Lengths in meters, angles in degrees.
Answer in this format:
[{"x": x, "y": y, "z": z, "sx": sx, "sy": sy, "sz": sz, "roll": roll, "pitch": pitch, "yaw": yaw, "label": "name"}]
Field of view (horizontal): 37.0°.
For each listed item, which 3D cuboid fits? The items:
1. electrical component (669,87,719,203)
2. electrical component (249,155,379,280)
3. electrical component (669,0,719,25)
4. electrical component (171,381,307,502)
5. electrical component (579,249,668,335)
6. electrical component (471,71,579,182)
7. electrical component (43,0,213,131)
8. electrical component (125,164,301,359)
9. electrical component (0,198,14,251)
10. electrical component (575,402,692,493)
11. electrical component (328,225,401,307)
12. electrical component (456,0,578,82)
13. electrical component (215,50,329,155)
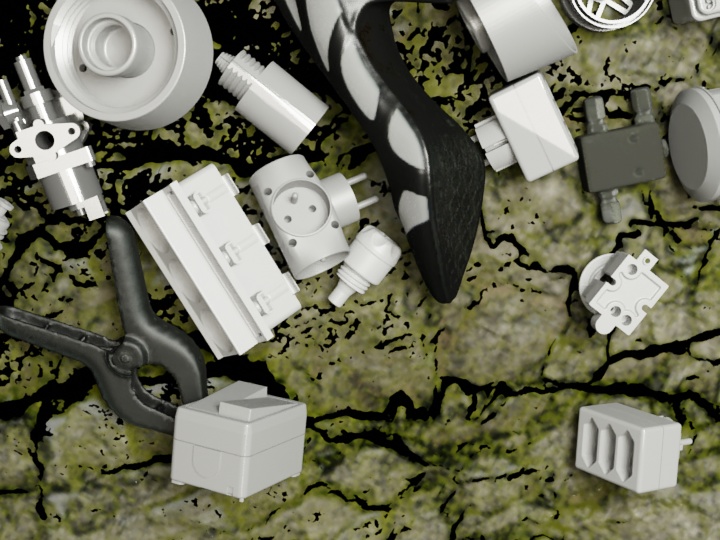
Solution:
[{"x": 0.253, "y": -0.090, "z": 0.751, "sx": 0.051, "sy": 0.080, "sz": 0.080, "roll": -11, "pitch": 98, "yaw": -7, "label": "electrical component"}, {"x": -0.026, "y": -0.044, "z": 0.755, "sx": 0.079, "sy": 0.044, "sz": 0.077, "roll": -24, "pitch": 79, "yaw": -13, "label": "electrical component"}, {"x": 0.266, "y": -0.235, "z": 0.743, "sx": 0.109, "sy": 0.056, "sz": 0.108, "roll": -14, "pitch": 98, "yaw": -1, "label": "electrical component"}, {"x": -0.080, "y": 0.116, "z": 0.759, "sx": 0.062, "sy": 0.096, "sz": 0.061, "roll": 9, "pitch": 98, "yaw": 26, "label": "electrical component"}, {"x": 0.185, "y": 0.014, "z": 0.773, "sx": 0.048, "sy": 0.055, "sz": 0.066, "roll": 38, "pitch": 94, "yaw": -7, "label": "electrical component"}, {"x": 0.106, "y": -0.094, "z": 0.760, "sx": 0.077, "sy": 0.047, "sz": 0.065, "roll": -25, "pitch": 98, "yaw": 15, "label": "electrical component"}, {"x": -0.159, "y": -0.149, "z": 0.724, "sx": 0.108, "sy": 0.060, "sz": 0.108, "roll": 1, "pitch": 96, "yaw": 8, "label": "electrical component"}, {"x": -0.099, "y": -0.007, "z": 0.750, "sx": 0.063, "sy": 0.079, "sz": 0.121, "roll": -35, "pitch": 99, "yaw": -28, "label": "electrical component"}, {"x": -0.272, "y": -0.017, "z": 0.756, "sx": 0.040, "sy": 0.040, "sz": 0.078, "roll": 39, "pitch": 94, "yaw": -7, "label": "electrical component"}, {"x": 0.209, "y": 0.127, "z": 0.789, "sx": 0.077, "sy": 0.066, "sz": 0.047, "roll": -2, "pitch": 99, "yaw": -32, "label": "electrical component"}, {"x": 0.000, "y": 0.000, "z": 0.774, "sx": 0.035, "sy": 0.035, "sz": 0.061, "roll": 38, "pitch": 97, "yaw": -7, "label": "electrical component"}, {"x": 0.102, "y": -0.178, "z": 0.726, "sx": 0.064, "sy": 0.099, "sz": 0.099, "roll": -28, "pitch": 98, "yaw": 7, "label": "electrical component"}, {"x": -0.066, "y": -0.122, "z": 0.750, "sx": 0.081, "sy": 0.043, "sz": 0.043, "roll": 39, "pitch": 94, "yaw": -7, "label": "electrical component"}]
